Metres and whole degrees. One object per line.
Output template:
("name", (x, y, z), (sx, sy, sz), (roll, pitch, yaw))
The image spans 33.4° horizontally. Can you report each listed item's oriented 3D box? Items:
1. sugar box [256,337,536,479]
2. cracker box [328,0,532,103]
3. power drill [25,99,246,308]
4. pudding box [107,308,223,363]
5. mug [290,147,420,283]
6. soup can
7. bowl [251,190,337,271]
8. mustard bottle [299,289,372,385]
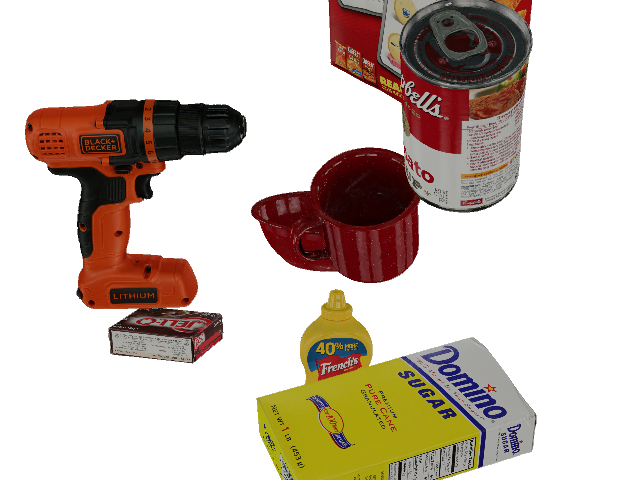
("sugar box", (0.053, 0.130, 0.754), (0.176, 0.048, 0.093), (-16, 39, -15))
("cracker box", (0.083, -0.207, 0.819), (0.072, 0.214, 0.164), (-31, 48, -29))
("power drill", (-0.151, -0.033, 0.926), (0.184, 0.188, 0.057), (-1, 27, 3))
("pudding box", (-0.186, 0.113, 1.293), (0.114, 0.039, 0.090), (2, 14, 18))
("mug", (0.031, -0.013, 0.903), (0.117, 0.093, 0.081), (-22, -39, -10))
("soup can", (0.078, -0.072, 0.585), (0.068, 0.068, 0.102), (0, -38, 6))
("bowl", (0.008, -0.007, 1.121), (0.162, 0.055, 0.162), (1, 17, 0))
("mustard bottle", (0.021, 0.158, 1.411), (0.096, 0.192, 0.058), (-1, 16, -5))
